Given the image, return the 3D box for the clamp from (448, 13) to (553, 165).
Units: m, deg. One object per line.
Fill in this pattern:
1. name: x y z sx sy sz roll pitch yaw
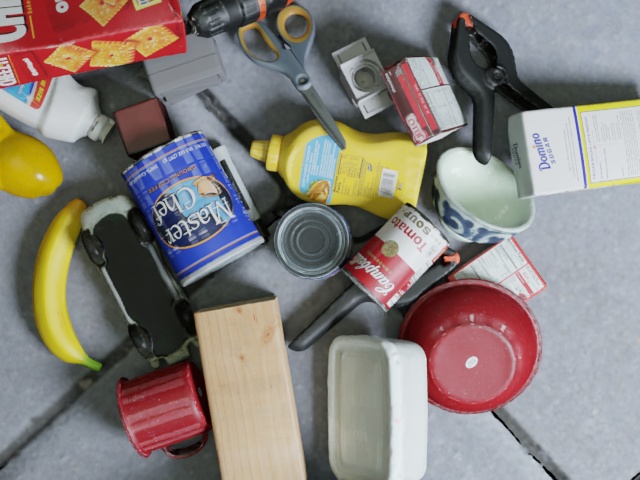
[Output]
1. clamp: 0.202 -0.175 1.193 0.120 0.039 0.171 -14 84 -26

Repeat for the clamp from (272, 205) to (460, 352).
1. clamp: 0.051 0.043 1.196 0.210 0.036 0.164 0 88 3

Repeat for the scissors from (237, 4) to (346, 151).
1. scissors: -0.009 -0.190 1.177 0.096 0.016 0.202 -43 68 -11

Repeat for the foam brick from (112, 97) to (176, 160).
1. foam brick: -0.191 -0.121 1.180 0.051 0.078 0.053 -20 91 -1

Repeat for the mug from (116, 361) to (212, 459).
1. mug: -0.162 0.192 1.171 0.081 0.093 0.117 -20 115 4

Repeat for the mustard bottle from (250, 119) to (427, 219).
1. mustard bottle: 0.017 -0.083 1.183 0.191 0.058 0.096 11 117 2

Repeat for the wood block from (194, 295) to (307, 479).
1. wood block: -0.074 0.171 1.170 0.090 0.091 0.206 -10 90 0

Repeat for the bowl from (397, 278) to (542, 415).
1. bowl: 0.165 0.126 1.165 0.162 0.055 0.162 1 105 4

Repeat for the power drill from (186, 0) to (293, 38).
1. power drill: -0.102 -0.326 1.167 0.184 0.057 0.187 -31 90 -26

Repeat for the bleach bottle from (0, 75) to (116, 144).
1. bleach bottle: -0.337 -0.193 1.189 0.251 0.068 0.102 32 73 -4

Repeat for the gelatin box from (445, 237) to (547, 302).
1. gelatin box: 0.198 0.047 1.199 0.089 0.030 0.073 -35 88 1

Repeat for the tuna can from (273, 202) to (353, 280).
1. tuna can: -0.008 0.001 1.167 0.086 0.033 0.086 0 88 6

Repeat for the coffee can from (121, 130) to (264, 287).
1. coffee can: -0.139 -0.034 1.166 0.103 0.103 0.140 -29 89 0

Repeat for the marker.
1. marker: -0.089 -0.050 1.207 0.020 0.020 0.121 -27 89 0

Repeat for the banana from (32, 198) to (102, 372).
1. banana: -0.290 0.053 1.203 0.069 0.037 0.198 -6 92 -22

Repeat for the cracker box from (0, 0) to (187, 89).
1. cracker box: -0.262 -0.263 1.133 0.213 0.072 0.164 -12 67 -8

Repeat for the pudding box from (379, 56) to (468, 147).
1. pudding box: 0.114 -0.153 1.159 0.039 0.113 0.090 -25 90 27

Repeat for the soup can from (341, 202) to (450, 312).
1. soup can: 0.081 0.018 1.142 0.068 0.068 0.102 44 89 1

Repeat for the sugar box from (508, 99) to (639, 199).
1. sugar box: 0.296 -0.101 1.169 0.176 0.048 0.093 -7 88 -15
